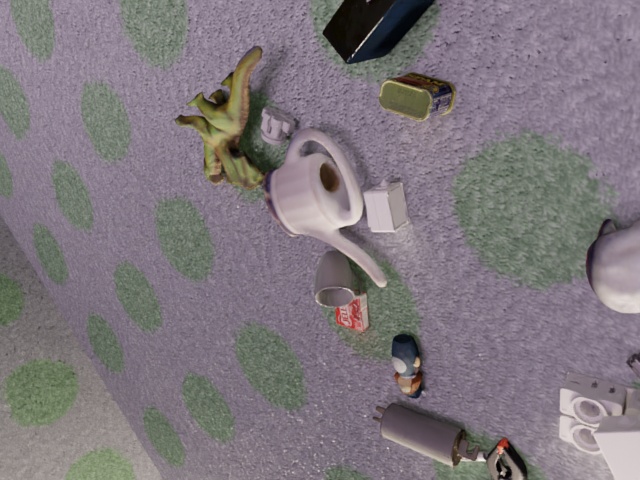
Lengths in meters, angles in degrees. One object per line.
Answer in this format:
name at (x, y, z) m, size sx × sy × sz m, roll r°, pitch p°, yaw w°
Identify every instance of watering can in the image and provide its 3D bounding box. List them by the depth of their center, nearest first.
watering can at (0.003, -0.053, 1.059) m, size 0.223 × 0.105 × 0.346 m, roll -13°, pitch 101°, yaw 44°

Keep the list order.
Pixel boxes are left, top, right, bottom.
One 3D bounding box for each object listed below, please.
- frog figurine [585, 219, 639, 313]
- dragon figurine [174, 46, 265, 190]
frog figurine at (0.459, 0.038, 0.703) m, size 0.160 × 0.123 × 0.137 m, roll 8°, pitch 95°, yaw 51°
dragon figurine at (-0.184, -0.229, 1.137) m, size 0.406 × 0.124 × 0.241 m, roll -18°, pitch 103°, yaw 54°
